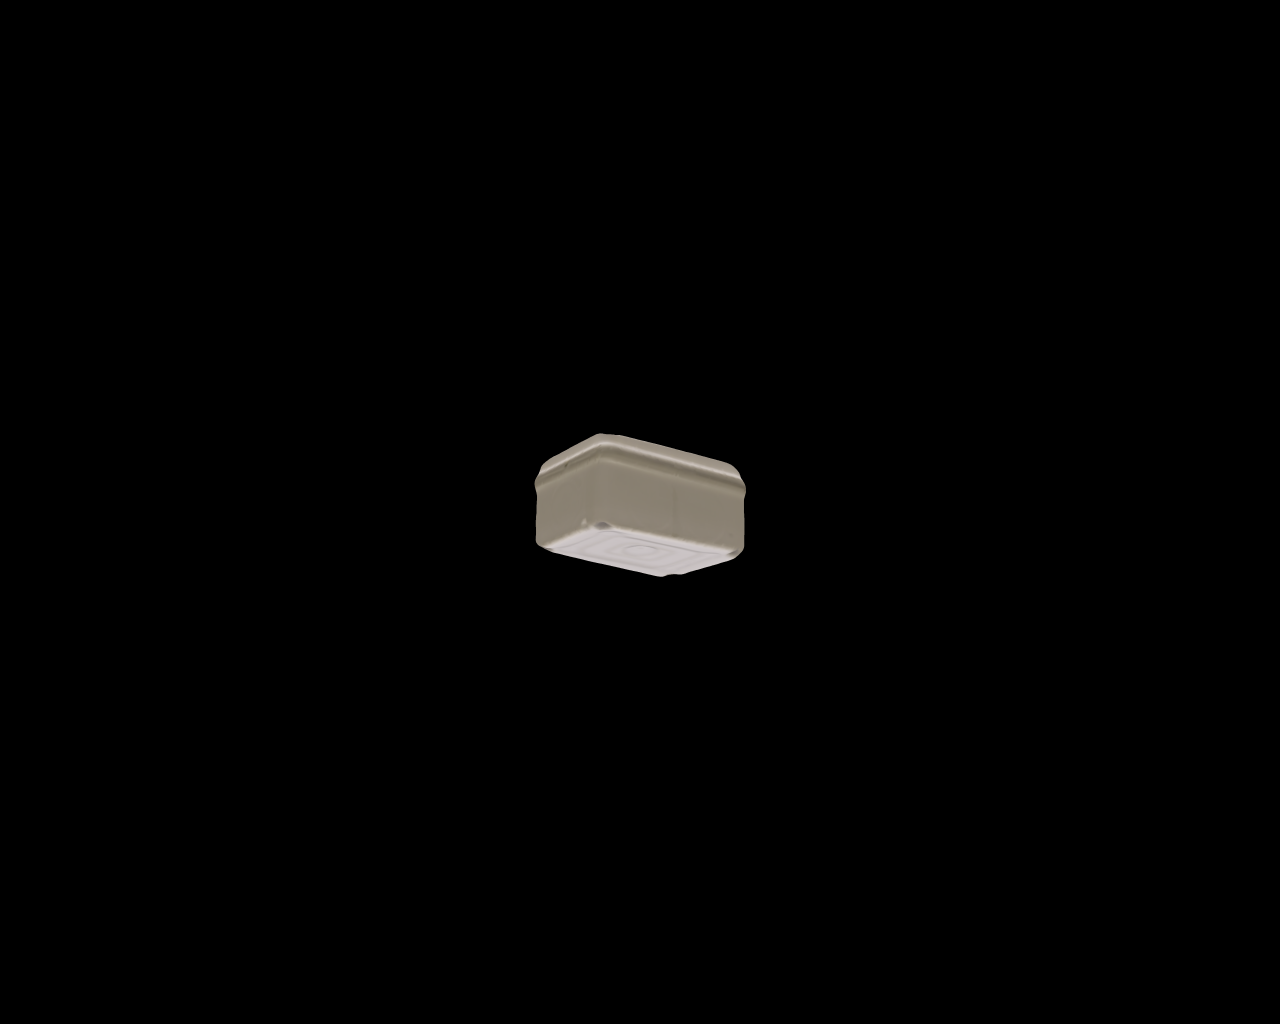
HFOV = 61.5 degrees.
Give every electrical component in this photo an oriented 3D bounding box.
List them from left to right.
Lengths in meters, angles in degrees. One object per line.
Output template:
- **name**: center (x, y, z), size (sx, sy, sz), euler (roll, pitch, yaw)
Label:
- **electrical component**: center (0.001, -0.003, 0.650), size (0.113, 0.057, 0.078), euler (13, -22, -36)
